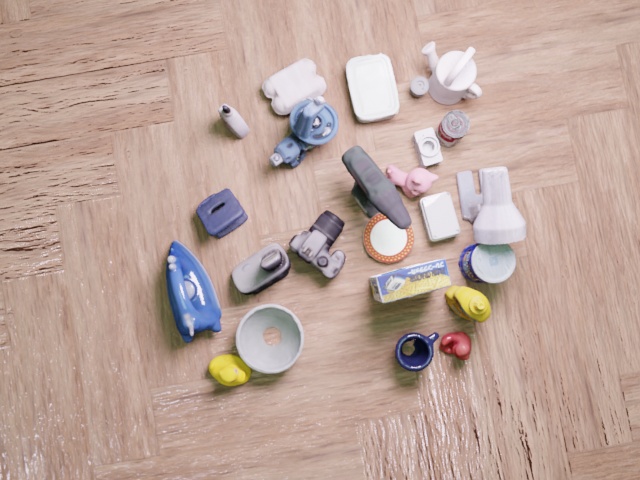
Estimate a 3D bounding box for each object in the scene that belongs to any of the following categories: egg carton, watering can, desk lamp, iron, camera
[{"bbox_3d":[-0.065,-0.388,1.456,0.150,0.069,0.107,-31,86,-2],"label":"egg carton"},{"bbox_3d":[0.321,-0.409,1.393,0.173,0.194,0.101,18,86,2],"label":"watering can"},{"bbox_3d":[0.402,-0.085,1.360,0.118,0.213,0.203,-9,86,0],"label":"desk lamp"},{"bbox_3d":[-0.329,0.117,1.386,0.118,0.141,0.258,-20,86,-1],"label":"iron"},{"bbox_3d":[0.013,0.005,1.412,0.143,0.101,0.137,36,87,3],"label":"camera"}]

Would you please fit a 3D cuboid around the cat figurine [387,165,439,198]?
[{"bbox_3d":[0.221,-0.150,1.413,0.127,0.117,0.067,18,86,2],"label":"cat figurine"}]

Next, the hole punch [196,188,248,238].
[{"bbox_3d":[-0.249,-0.068,1.423,0.108,0.091,0.101,-36,86,-2],"label":"hole punch"}]

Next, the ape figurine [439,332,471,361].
[{"bbox_3d":[0.339,0.261,1.397,0.076,0.092,0.078,-32,86,-2],"label":"ape figurine"}]

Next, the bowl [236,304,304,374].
[{"bbox_3d":[-0.120,0.240,1.409,0.167,0.074,0.167,0,86,0],"label":"bowl"}]

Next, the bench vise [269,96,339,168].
[{"bbox_3d":[-0.031,-0.256,1.371,0.121,0.219,0.207,27,87,3],"label":"bench vise"}]

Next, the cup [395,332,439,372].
[{"bbox_3d":[0.235,0.260,1.396,0.118,0.095,0.091,-37,86,-2],"label":"cup"}]

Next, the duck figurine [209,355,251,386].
[{"bbox_3d":[-0.224,0.323,1.399,0.104,0.086,0.077,16,86,2],"label":"duck figurine"}]

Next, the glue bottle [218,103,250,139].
[{"bbox_3d":[-0.218,-0.300,1.398,0.078,0.173,0.037,42,87,3],"label":"glue bottle"}]

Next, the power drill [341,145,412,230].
[{"bbox_3d":[0.134,-0.113,1.366,0.075,0.208,0.229,-36,86,-2],"label":"power drill"}]

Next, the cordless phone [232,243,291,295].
[{"bbox_3d":[-0.145,0.069,1.366,0.147,0.185,0.094,-36,86,-2],"label":"cordless phone"}]
